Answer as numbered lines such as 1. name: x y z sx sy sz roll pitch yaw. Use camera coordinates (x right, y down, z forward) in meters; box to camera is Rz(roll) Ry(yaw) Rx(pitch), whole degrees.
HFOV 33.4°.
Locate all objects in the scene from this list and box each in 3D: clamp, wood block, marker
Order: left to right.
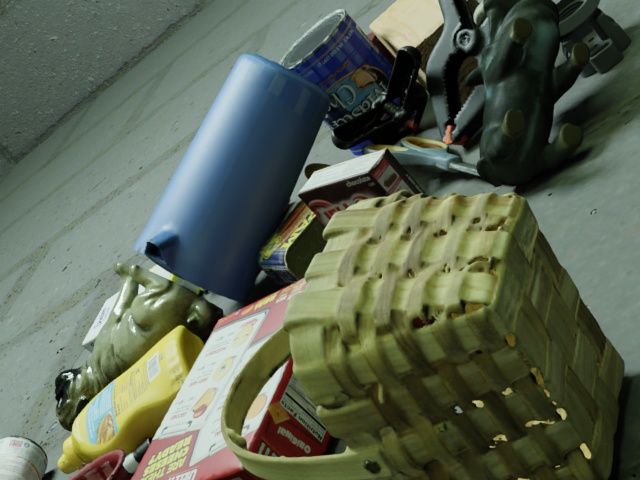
1. marker: -0.199 0.230 1.039 0.121 0.020 0.020 -39 20 15
2. clamp: 0.078 -0.141 1.088 0.120 0.039 0.171 -46 -11 18
3. wood block: 0.134 -0.219 1.179 0.090 0.090 0.206 -42 20 6
4. clamp: 0.156 -0.194 1.016 0.165 0.036 0.210 11 98 43

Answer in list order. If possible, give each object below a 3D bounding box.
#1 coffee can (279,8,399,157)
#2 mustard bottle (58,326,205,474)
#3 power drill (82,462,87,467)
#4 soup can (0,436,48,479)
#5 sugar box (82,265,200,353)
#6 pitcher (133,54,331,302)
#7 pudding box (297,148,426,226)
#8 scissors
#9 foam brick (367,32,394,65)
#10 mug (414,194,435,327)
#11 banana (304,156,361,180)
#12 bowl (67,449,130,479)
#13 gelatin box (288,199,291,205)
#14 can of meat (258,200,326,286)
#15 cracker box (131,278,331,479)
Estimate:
1. coffee can: 0.035 -0.175 1.211 0.103 0.140 0.103 -38 21 17
2. mustard bottle: -0.192 0.175 1.074 0.192 0.058 0.096 -39 34 14
3. power drill: -0.265 0.300 0.971 0.188 0.057 0.184 -36 22 20
4. soup can: -0.344 0.271 1.165 0.069 0.068 0.102 -36 21 22
5. sugar box: -0.215 0.078 1.333 0.176 0.048 0.093 -35 22 33
6. pitcher: -0.082 -0.064 1.130 0.243 0.145 0.149 -63 15 2
7. pudding box: 0.045 -0.031 0.980 0.114 0.090 0.039 -16 33 51
8. scissors: 0.101 -0.072 0.995 0.096 0.016 0.202 -5 16 -11
9. foam brick: 0.070 -0.206 1.298 0.053 0.078 0.051 -26 25 40
10. mug: 0.066 0.028 0.835 0.093 0.081 0.117 -39 21 14
11. banana: 0.038 -0.059 1.082 0.037 0.069 0.198 -44 12 -12
12. bowl: -0.189 0.229 0.786 0.162 0.055 0.162 -39 8 6
13. gelatin box: -0.083 -0.019 1.292 0.089 0.030 0.073 -26 28 40
14. can of meat: -0.007 0.001 1.068 0.102 0.057 0.084 -50 18 -17
15. cracker box: -0.053 0.136 0.869 0.164 0.072 0.213 -28 27 41
